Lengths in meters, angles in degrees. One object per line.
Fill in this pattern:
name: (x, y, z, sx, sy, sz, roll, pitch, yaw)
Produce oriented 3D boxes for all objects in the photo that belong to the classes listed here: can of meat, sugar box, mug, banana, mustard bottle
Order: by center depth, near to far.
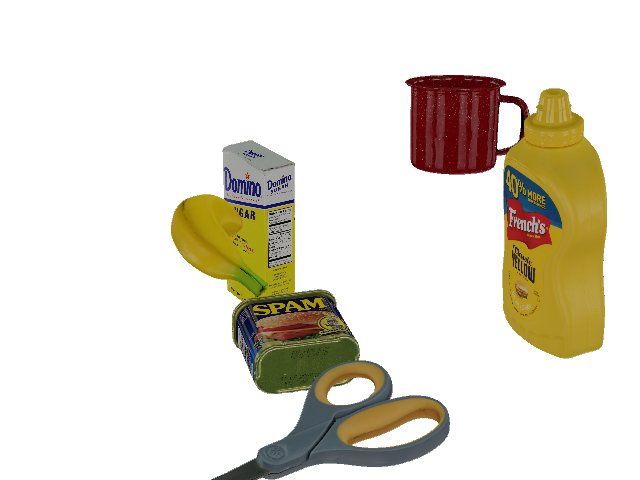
mustard bottle: (0.168, -0.017, 0.772, 0.058, 0.192, 0.096, -13, 28, -15)
banana: (-0.083, -0.004, 0.812, 0.069, 0.037, 0.198, 44, 6, -17)
can of meat: (-0.022, 0.093, 0.972, 0.102, 0.057, 0.084, -6, 28, -15)
mug: (0.138, -0.109, 1.001, 0.117, 0.081, 0.093, 3, 16, 11)
sugar box: (-0.068, -0.012, 1.165, 0.048, 0.176, 0.093, -17, 29, -29)

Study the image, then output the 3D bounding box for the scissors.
scissors: (-0.025, 0.114, 0.620, 0.201, 0.016, 0.096, -9, 32, -15)
